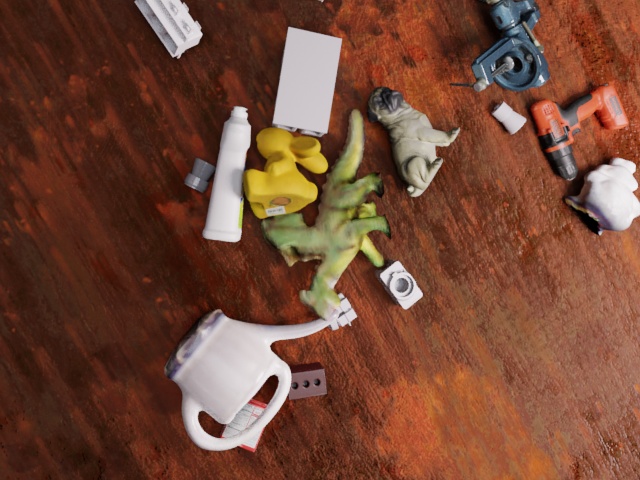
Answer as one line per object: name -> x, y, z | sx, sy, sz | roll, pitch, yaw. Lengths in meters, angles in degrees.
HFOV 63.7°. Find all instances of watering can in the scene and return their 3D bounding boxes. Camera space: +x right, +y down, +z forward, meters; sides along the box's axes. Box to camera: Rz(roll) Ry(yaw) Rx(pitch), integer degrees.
watering can -> -0.140, 0.215, 0.968 | 0.224, 0.103, 0.351 | 39, 78, 1

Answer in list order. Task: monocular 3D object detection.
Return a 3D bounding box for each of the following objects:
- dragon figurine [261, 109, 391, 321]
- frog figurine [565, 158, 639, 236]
dragon figurine -> 0.003, -0.051, 1.009 | 0.243, 0.120, 0.415 | -9, 76, -4
frog figurine -> 0.631, -0.101, 1.105 | 0.159, 0.122, 0.138 | -46, 79, 5
